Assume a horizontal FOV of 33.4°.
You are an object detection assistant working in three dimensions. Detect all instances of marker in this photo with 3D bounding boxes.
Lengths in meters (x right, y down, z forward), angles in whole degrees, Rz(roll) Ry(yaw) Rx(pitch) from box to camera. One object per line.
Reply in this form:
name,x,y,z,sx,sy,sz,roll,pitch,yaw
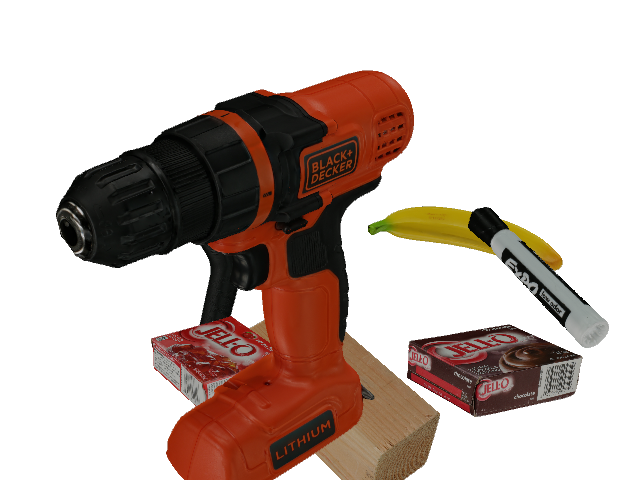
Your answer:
marker,0.122,0.017,0.618,0.020,0.020,0.121,0,34,-31

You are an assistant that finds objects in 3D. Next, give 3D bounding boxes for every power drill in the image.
power drill,-0.033,0.026,0.486,0.184,0.188,0.057,-24,41,-38

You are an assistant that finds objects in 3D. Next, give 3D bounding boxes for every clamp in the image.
clamp,-0.070,0.010,1.021,0.036,0.210,0.164,-8,1,40

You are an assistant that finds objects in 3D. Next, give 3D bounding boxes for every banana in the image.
banana,0.151,-0.003,1.101,0.198,0.037,0.069,9,36,13

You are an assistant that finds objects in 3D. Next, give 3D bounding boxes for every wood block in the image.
wood block,0.017,0.166,1.135,0.090,0.090,0.206,-28,53,-33

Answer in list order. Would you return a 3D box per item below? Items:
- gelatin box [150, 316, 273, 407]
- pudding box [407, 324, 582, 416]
gelatin box,-0.078,0.092,0.814,0.073,0.030,0.089,-14,25,-30
pudding box,0.141,0.104,0.872,0.113,0.039,0.090,-4,16,-32
